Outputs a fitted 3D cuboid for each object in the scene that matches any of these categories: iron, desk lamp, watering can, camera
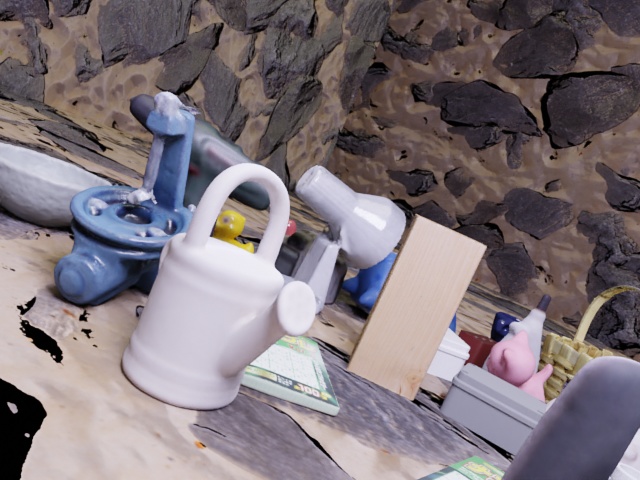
[{"bbox_3d":[0.176,0.098,1.049,0.259,0.141,0.118,20,8,-27],"label":"iron"},{"bbox_3d":[0.008,0.003,0.904,0.204,0.213,0.117,20,7,-25],"label":"desk lamp"},{"bbox_3d":[-0.075,0.034,0.471,0.172,0.194,0.101,26,7,18],"label":"watering can"},{"bbox_3d":[-0.001,0.043,1.040,0.142,0.101,0.137,28,8,35],"label":"camera"}]

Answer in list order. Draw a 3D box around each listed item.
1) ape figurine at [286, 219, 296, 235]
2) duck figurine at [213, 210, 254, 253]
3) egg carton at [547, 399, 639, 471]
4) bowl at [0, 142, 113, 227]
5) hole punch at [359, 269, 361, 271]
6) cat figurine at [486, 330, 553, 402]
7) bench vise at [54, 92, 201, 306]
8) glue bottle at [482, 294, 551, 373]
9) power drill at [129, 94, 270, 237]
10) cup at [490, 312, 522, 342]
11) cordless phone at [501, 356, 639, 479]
[{"bbox_3d":[-0.077,0.000,1.152,0.076,0.092,0.078,23,7,-5],"label":"ape figurine"},{"bbox_3d":[-0.154,-0.006,0.968,0.105,0.086,0.077,20,8,-30],"label":"duck figurine"},{"bbox_3d":[0.353,0.258,0.719,0.150,0.069,0.107,24,7,-1],"label":"egg carton"},{"bbox_3d":[-0.361,-0.063,0.750,0.167,0.075,0.167,23,7,-3],"label":"bowl"},{"bbox_3d":[0.126,0.085,1.194,0.108,0.091,0.101,25,7,10],"label":"hole punch"},{"bbox_3d":[0.278,0.187,0.803,0.128,0.118,0.067,20,8,-28],"label":"cat figurine"},{"bbox_3d":[-0.183,-0.047,0.614,0.121,0.220,0.207,23,7,-7],"label":"bench vise"},{"bbox_3d":[0.311,0.161,0.881,0.078,0.173,0.037,22,7,-12],"label":"glue bottle"},{"bbox_3d":[-0.187,-0.067,0.806,0.230,0.208,0.075,22,7,-14],"label":"power drill"},{"bbox_3d":[0.357,0.196,1.098,0.118,0.095,0.091,17,10,-45],"label":"cup"},{"bbox_3d":[0.097,0.135,0.308,0.148,0.185,0.093,19,8,-32],"label":"cordless phone"}]
